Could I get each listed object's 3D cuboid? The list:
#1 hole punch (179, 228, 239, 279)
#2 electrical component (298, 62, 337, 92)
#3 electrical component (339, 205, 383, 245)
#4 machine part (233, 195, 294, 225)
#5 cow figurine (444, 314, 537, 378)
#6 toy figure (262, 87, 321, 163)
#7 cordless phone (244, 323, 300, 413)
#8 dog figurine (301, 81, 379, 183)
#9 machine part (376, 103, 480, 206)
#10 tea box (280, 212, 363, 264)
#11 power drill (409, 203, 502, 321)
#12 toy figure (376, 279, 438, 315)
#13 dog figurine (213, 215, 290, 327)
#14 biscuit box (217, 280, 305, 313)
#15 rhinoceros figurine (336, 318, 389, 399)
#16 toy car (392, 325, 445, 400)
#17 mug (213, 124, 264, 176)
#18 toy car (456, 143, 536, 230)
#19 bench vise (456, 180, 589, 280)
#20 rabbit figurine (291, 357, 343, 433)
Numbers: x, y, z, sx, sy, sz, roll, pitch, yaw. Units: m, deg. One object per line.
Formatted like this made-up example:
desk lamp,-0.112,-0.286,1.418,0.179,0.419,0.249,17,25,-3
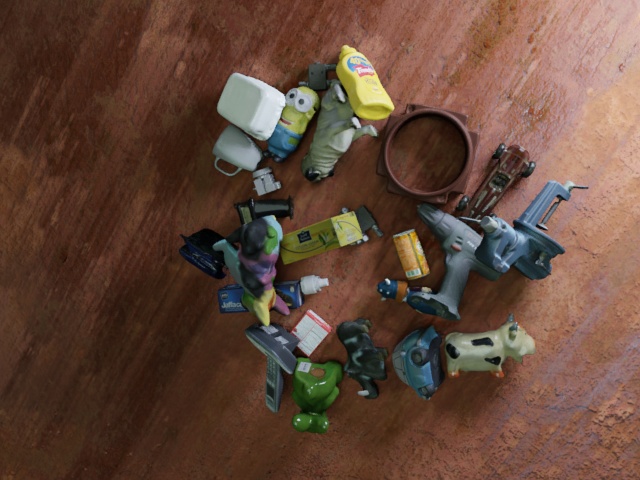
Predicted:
hole punch,-0.273,0.042,1.290,0.142,0.116,0.092,35,110,7
electrical component,-0.005,-0.374,1.231,0.094,0.021,0.063,-2,95,13
electrical component,0.087,-0.035,1.234,0.078,0.045,0.102,-31,89,15
machine part,-0.129,-0.066,1.273,0.139,0.039,0.084,-10,119,9
cow figurine,0.373,0.234,1.183,0.195,0.085,0.127,-4,101,14
toy figure,-0.067,-0.264,1.228,0.082,0.089,0.180,27,110,-5
cordless phone,-0.121,0.302,1.277,0.147,0.089,0.184,24,112,48
dog figurine,0.013,-0.242,1.211,0.190,0.121,0.172,-34,54,30
machine part,0.232,-0.185,1.167,0.202,0.087,0.200,15,99,12
tea box,-0.002,-0.004,1.203,0.170,0.098,0.068,-18,92,38
power drill,0.271,0.054,1.160,0.232,0.086,0.207,31,68,-1
toy figure,0.205,0.127,1.220,0.155,0.058,0.064,20,94,15
dog figurine,-0.127,0.075,1.192,0.191,0.108,0.219,-29,87,40
biscuit box,-0.143,0.137,1.295,0.203,0.059,0.062,-6,94,13
rhinoceros figurine,0.099,0.276,1.249,0.112,0.073,0.190,-22,91,12
toy car,0.219,0.273,1.217,0.103,0.109,0.161,1,109,34
mug,-0.192,-0.199,1.262,0.107,0.081,0.109,31,95,-1
toy car,0.377,-0.114,1.160,0.089,0.053,0.202,35,101,3
bench vise,0.430,-0.031,1.102,0.223,0.129,0.240,34,94,-18
rabbit figurine,-0.008,0.385,1.259,0.121,0.159,0.170,2,112,3
